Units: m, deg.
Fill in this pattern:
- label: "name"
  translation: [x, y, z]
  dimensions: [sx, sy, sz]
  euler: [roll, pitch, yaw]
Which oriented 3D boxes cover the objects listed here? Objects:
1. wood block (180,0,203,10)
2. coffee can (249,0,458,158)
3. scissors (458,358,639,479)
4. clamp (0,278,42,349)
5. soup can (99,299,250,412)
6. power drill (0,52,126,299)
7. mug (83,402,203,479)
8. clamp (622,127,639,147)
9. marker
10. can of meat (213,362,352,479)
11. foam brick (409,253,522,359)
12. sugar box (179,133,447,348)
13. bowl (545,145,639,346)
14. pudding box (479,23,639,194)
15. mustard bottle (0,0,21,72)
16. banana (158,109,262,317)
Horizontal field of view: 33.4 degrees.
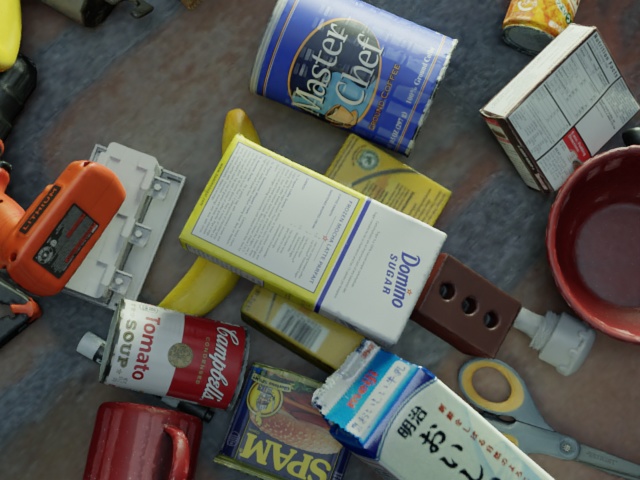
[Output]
- label: "wood block"
  translation: [-0.152, -0.305, 0.890]
  dimensions: [0.206, 0.090, 0.090]
  euler: [43, 81, 5]
- label: "coffee can"
  translation: [0.026, -0.140, 0.859]
  dimensions: [0.140, 0.103, 0.103]
  euler: [23, 79, 2]
- label: "scissors"
  translation: [0.190, 0.147, 0.857]
  dimensions: [0.201, 0.016, 0.096]
  euler: [4, 79, -2]
- label: "clamp"
  translation: [-0.311, 0.051, 0.843]
  dimensions: [0.171, 0.039, 0.120]
  euler: [-12, 91, -4]
- label: "soup can"
  translation: [-0.111, 0.088, 0.818]
  dimensions: [0.102, 0.069, 0.068]
  euler: [15, 79, -13]
- label: "power drill"
  translation: [-0.238, -0.050, 0.820]
  dimensions: [0.188, 0.057, 0.184]
  euler: [25, 78, 35]
- label: "mug"
  translation: [-0.128, 0.167, 0.794]
  dimensions: [0.093, 0.117, 0.081]
  euler: [17, 73, -26]
- label: "clamp"
  translation: [0.376, -0.081, 0.895]
  dimensions: [0.210, 0.036, 0.164]
  euler: [38, 74, 1]
- label: "marker"
  translation: [-0.138, 0.111, 0.849]
  dimensions: [0.121, 0.020, 0.020]
  euler: [30, 80, 4]
- label: "can of meat"
  translation: [-0.021, 0.150, 0.828]
  dimensions: [0.102, 0.057, 0.084]
  euler: [20, 77, 1]
- label: "foam brick"
  translation: [0.107, 0.051, 0.843]
  dimensions: [0.078, 0.051, 0.053]
  euler: [32, 79, -15]
- label: "sugar box"
  translation: [-0.005, 0.001, 0.793]
  dimensions: [0.176, 0.048, 0.093]
  euler: [27, 79, 0]
- label: "bowl"
  translation: [0.256, 0.008, 0.865]
  dimensions: [0.162, 0.055, 0.162]
  euler: [0, 79, -2]
- label: "pudding box"
  translation: [0.198, -0.107, 0.872]
  dimensions: [0.113, 0.039, 0.090]
  euler: [-44, 118, -10]
- label: "mustard bottle"
  translation: [-0.336, -0.173, 0.858]
  dimensions: [0.192, 0.058, 0.096]
  euler: [-5, 86, 17]
- label: "banana"
  translation: [-0.083, -0.010, 0.865]
  dimensions: [0.069, 0.037, 0.197]
  euler: [25, 80, 2]
